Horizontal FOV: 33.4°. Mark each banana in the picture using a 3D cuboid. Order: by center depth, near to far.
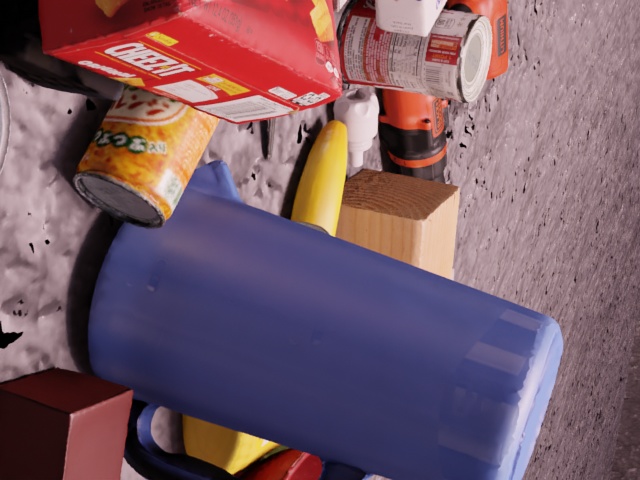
[{"bbox_3d":[-0.008,0.010,0.808,0.069,0.037,0.198,-71,169,-72],"label":"banana"}]

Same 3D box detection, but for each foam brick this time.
[{"bbox_3d":[-0.137,0.112,0.552,0.052,0.051,0.078,-11,113,-63],"label":"foam brick"}]

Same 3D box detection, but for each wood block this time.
[{"bbox_3d":[0.054,0.056,0.897,0.090,0.090,0.206,-37,135,-56],"label":"wood block"}]

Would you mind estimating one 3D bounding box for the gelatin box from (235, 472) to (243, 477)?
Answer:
[{"bbox_3d":[-0.067,0.230,0.796,0.073,0.030,0.089,-46,139,-50],"label":"gelatin box"}]

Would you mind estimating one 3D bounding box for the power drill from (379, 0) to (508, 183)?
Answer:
[{"bbox_3d":[0.115,-0.135,0.968,0.187,0.057,0.184,-56,149,-39],"label":"power drill"}]

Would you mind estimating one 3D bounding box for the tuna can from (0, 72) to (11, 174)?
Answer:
[{"bbox_3d":[-0.164,-0.045,0.427,0.086,0.034,0.086,-42,139,-52],"label":"tuna can"}]

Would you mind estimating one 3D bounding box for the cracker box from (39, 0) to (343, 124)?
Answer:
[{"bbox_3d":[-0.056,-0.172,0.469,0.164,0.072,0.214,10,72,-67],"label":"cracker box"}]

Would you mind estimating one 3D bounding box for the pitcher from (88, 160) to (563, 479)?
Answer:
[{"bbox_3d":[0.001,0.070,0.597,0.144,0.243,0.149,-54,154,-44],"label":"pitcher"}]

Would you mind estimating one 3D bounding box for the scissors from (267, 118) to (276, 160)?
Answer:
[{"bbox_3d":[-0.023,-0.133,0.667,0.096,0.016,0.202,-111,-157,-67],"label":"scissors"}]

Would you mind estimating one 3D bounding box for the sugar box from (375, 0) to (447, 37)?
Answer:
[{"bbox_3d":[0.067,-0.239,0.732,0.176,0.048,0.093,88,22,-43],"label":"sugar box"}]

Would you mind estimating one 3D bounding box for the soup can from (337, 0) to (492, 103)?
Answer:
[{"bbox_3d":[0.072,-0.144,0.812,0.068,0.102,0.068,-41,138,-52],"label":"soup can"}]

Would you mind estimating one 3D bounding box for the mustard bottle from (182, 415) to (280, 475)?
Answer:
[{"bbox_3d":[-0.008,0.094,0.758,0.191,0.058,0.096,-21,133,-44],"label":"mustard bottle"}]

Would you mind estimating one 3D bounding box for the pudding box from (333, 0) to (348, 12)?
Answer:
[{"bbox_3d":[0.012,-0.223,0.717,0.090,0.039,0.113,-55,152,-45],"label":"pudding box"}]

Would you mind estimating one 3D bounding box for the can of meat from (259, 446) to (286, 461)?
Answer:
[{"bbox_3d":[-0.012,0.201,0.873,0.101,0.058,0.084,-29,126,-60],"label":"can of meat"}]

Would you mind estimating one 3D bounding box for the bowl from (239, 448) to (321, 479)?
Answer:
[{"bbox_3d":[-0.032,0.213,0.757,0.161,0.055,0.162,-34,128,-57],"label":"bowl"}]
